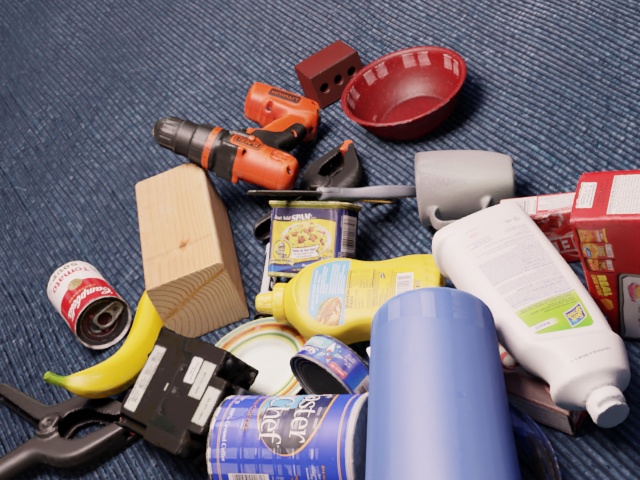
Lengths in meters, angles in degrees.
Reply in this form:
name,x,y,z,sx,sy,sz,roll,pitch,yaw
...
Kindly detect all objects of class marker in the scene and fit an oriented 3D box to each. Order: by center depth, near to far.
name,x,y,z,sx,sy,sz,roll,pitch,yaw
marker,-0.058,0.049,1.197,0.020,0.020,0.121,-11,41,17

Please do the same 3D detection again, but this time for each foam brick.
name,x,y,z,sx,sy,sz,roll,pitch,yaw
foam brick,0.014,-0.224,1.441,0.078,0.053,0.051,-33,39,-9

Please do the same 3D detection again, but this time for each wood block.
name,x,y,z,sx,sy,sz,roll,pitch,yaw
wood block,-0.152,0.008,1.238,0.091,0.090,0.206,-21,39,3

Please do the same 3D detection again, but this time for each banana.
name,x,y,z,sx,sy,sz,roll,pitch,yaw
banana,-0.212,0.118,1.161,0.037,0.069,0.197,-34,7,36

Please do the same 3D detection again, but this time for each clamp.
name,x,y,z,sx,sy,sz,roll,pitch,yaw
clamp,-0.285,0.200,1.134,0.210,0.036,0.164,-14,38,10
clamp,-0.006,-0.054,1.272,0.120,0.039,0.171,3,43,23

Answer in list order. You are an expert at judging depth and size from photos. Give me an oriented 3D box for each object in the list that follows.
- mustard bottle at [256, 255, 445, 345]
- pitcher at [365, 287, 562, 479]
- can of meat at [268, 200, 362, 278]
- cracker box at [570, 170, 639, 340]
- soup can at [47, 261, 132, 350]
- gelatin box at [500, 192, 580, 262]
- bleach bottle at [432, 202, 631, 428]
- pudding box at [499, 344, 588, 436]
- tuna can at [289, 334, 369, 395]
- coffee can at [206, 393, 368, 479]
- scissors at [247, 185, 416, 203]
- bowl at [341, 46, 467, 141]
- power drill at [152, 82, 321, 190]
name,x,y,z,sx,sy,sz,roll,pitch,yaw
mustard bottle,0.029,0.062,1.080,0.192,0.058,0.096,-2,54,12
pitcher,0.108,0.165,0.867,0.145,0.149,0.243,-17,49,22
can of meat,-0.008,0.001,1.165,0.102,0.057,0.084,2,86,30
cracker box,0.337,0.014,0.910,0.214,0.164,0.072,-1,46,27
soup can,-0.270,0.074,1.245,0.068,0.068,0.102,-36,39,-14
gelatin box,0.230,-0.010,1.066,0.089,0.073,0.030,-6,44,22
bleach bottle,0.191,0.069,0.944,0.102,0.068,0.251,-23,41,-2
pudding box,0.200,0.117,0.966,0.114,0.039,0.090,16,53,40
tuna can,0.014,0.131,1.013,0.086,0.086,0.033,20,55,42
coffee can,-0.015,0.189,0.950,0.140,0.102,0.102,-5,43,24
scissors,0.026,-0.051,1.159,0.096,0.016,0.201,-5,-3,43
bowl,0.110,-0.174,1.330,0.162,0.055,0.162,-15,40,13
power drill,-0.090,-0.133,1.315,0.184,0.057,0.187,22,34,10
